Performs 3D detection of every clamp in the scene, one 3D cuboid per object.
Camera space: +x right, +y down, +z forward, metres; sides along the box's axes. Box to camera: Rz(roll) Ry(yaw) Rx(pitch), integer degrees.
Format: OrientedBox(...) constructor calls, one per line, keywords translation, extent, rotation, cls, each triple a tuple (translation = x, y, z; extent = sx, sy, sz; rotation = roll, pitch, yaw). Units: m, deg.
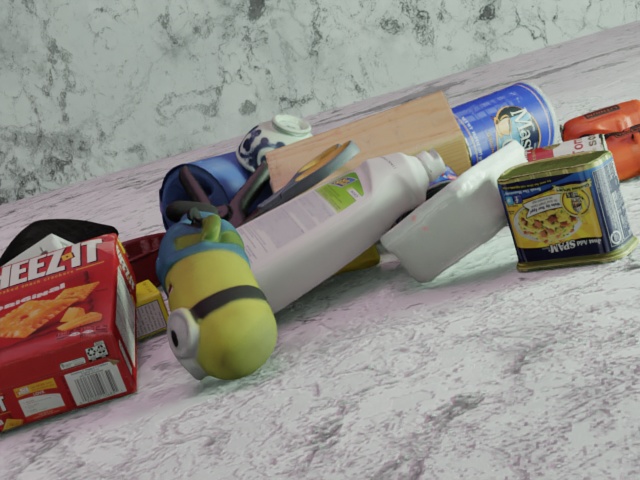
OrientedBox(translation=(-0.110, -0.031, 1.299), extent=(0.120, 0.171, 0.039), rotation=(-14, -33, 8), cls="clamp")

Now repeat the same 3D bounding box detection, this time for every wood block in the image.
OrientedBox(translation=(0.055, -0.072, 1.164), extent=(0.206, 0.091, 0.090), rotation=(-19, 42, 3), cls="wood block")

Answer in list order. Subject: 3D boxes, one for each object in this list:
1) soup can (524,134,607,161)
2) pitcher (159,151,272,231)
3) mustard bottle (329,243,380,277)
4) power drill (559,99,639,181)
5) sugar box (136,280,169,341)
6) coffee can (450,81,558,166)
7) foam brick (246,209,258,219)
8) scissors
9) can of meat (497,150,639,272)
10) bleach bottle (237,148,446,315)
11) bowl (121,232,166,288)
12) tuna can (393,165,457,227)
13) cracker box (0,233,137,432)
OrientedBox(translation=(0.242, -0.064, 1.078), extent=(0.102, 0.068, 0.068), rotation=(-13, 12, 18), cls="soup can")
OrientedBox(translation=(-0.088, -0.063, 1.472), extent=(0.242, 0.149, 0.145), rotation=(-25, -12, -49), cls="pitcher")
OrientedBox(translation=(-0.037, 0.025, 1.101), extent=(0.191, 0.058, 0.096), rotation=(-18, 10, 1), cls="mustard bottle")
OrientedBox(translation=(0.355, -0.116, 1.184), extent=(0.184, 0.057, 0.187), rotation=(-17, 11, 3), cls="power drill")
OrientedBox(translation=(-0.248, 0.096, 1.109), extent=(0.176, 0.048, 0.093), rotation=(-19, 11, -15), cls="sugar box")
OrientedBox(translation=(0.218, -0.135, 1.370), extent=(0.140, 0.103, 0.103), rotation=(-22, 12, -22), cls="coffee can")
OrientedBox(translation=(-0.077, 0.009, 1.188), extent=(0.078, 0.051, 0.053), rotation=(-43, 12, -3), cls="foam brick")
OrientedBox(translation=(-0.044, -0.043, 1.089), extent=(0.202, 0.016, 0.096), rotation=(-33, 11, 15), cls="scissors")
OrientedBox(translation=(0.206, -0.025, 0.898), extent=(0.102, 0.084, 0.057), rotation=(-9, 15, 39), cls="can of meat")
OrientedBox(translation=(0.011, -0.012, 1.015), extent=(0.250, 0.068, 0.103), rotation=(-30, 38, -8), cls="bleach bottle")
OrientedBox(translation=(-0.250, 0.042, 1.351), extent=(0.162, 0.055, 0.162), rotation=(-17, 11, 3), cls="bowl")
OrientedBox(translation=(0.110, -0.038, 1.107), extent=(0.086, 0.086, 0.034), rotation=(-21, 53, -18), cls="tuna can")
OrientedBox(translation=(-0.258, 0.083, 0.991), extent=(0.164, 0.072, 0.214), rotation=(-17, 26, -2), cls="cracker box")
